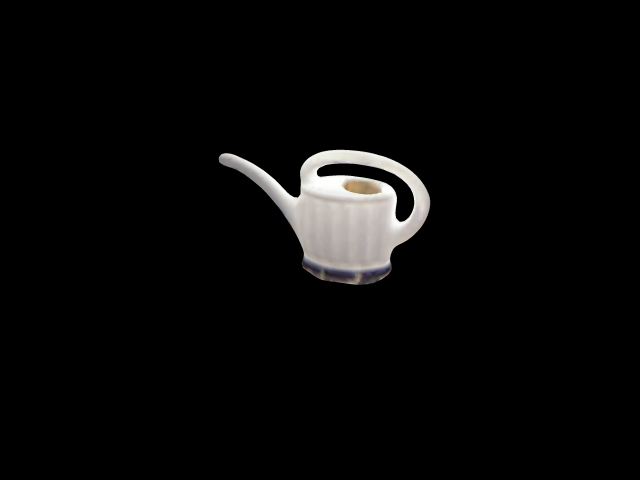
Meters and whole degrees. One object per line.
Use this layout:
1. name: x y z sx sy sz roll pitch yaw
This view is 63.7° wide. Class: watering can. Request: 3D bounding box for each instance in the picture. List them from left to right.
1. watering can: 0.003 -0.043 0.850 0.348 0.220 0.106 7 24 14
